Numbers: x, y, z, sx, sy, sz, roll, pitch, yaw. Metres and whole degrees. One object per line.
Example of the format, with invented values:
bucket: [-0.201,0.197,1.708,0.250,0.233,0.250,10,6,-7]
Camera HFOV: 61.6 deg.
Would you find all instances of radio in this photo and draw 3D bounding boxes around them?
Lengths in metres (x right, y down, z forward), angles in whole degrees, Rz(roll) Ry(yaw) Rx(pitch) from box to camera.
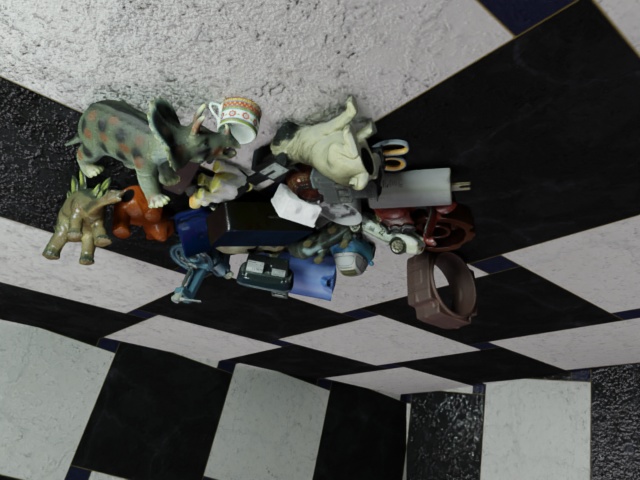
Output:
radio: [-0.143,-0.034,1.258,0.229,0.073,0.131,1,163,-34]

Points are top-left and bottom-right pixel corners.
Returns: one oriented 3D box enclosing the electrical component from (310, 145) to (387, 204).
electrical component: [0.052,-0.125,1.014,0.134,0.115,0.058,-1,135,17]

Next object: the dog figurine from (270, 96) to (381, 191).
dog figurine: [-0.001,-0.144,0.956,0.191,0.172,0.121,-18,137,26]

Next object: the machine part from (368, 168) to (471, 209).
machine part: [0.185,-0.106,1.108,0.243,0.079,0.079,-1,155,14]

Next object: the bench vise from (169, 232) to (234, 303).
bench vise: [-0.324,0.077,1.430,0.129,0.241,0.223,-1,139,22]

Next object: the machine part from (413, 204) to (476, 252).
machine part: [0.278,-0.033,1.277,0.179,0.056,0.179,4,154,2]

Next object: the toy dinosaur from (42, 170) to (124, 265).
toy dinosaur: [-0.546,-0.045,1.223,0.105,0.198,0.472,23,150,-37]

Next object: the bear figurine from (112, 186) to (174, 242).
bear figurine: [-0.411,-0.040,1.300,0.120,0.132,0.195,-26,145,0]

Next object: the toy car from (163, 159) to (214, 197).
toy car: [-0.278,-0.157,1.107,0.089,0.053,0.202,19,148,-20]

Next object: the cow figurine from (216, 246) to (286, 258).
cow figurine: [-0.176,0.006,1.409,0.195,0.085,0.127,-2,157,22]

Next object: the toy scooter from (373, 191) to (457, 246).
toy scooter: [0.202,-0.048,1.163,0.184,0.135,0.075,-2,156,18]

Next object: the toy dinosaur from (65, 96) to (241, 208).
toy dinosaur: [-0.349,-0.187,0.967,0.405,0.131,0.192,19,128,19]

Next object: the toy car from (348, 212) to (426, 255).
toy car: [0.147,-0.019,1.241,0.202,0.056,0.073,28,-162,28]

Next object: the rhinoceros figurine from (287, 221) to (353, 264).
rhinoceros figurine: [-0.003,-0.004,1.340,0.190,0.112,0.073,-28,118,29]

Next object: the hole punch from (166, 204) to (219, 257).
hole punch: [-0.292,-0.026,1.303,0.142,0.092,0.115,-18,163,-18]

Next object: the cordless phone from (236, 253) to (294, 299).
cordless phone: [-0.143,0.112,1.432,0.147,0.089,0.184,10,158,0]

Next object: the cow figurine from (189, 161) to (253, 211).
cow figurine: [-0.222,-0.110,1.188,0.098,0.068,0.167,12,158,-35]

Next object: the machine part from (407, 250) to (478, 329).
machine part: [0.330,0.125,1.438,0.201,0.201,0.087,23,148,-34]

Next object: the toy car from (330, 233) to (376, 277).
toy car: [0.084,0.044,1.427,0.109,0.103,0.161,-6,155,20]

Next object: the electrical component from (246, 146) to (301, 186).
electrical component: [-0.101,-0.152,1.092,0.074,0.048,0.119,23,150,-33]
